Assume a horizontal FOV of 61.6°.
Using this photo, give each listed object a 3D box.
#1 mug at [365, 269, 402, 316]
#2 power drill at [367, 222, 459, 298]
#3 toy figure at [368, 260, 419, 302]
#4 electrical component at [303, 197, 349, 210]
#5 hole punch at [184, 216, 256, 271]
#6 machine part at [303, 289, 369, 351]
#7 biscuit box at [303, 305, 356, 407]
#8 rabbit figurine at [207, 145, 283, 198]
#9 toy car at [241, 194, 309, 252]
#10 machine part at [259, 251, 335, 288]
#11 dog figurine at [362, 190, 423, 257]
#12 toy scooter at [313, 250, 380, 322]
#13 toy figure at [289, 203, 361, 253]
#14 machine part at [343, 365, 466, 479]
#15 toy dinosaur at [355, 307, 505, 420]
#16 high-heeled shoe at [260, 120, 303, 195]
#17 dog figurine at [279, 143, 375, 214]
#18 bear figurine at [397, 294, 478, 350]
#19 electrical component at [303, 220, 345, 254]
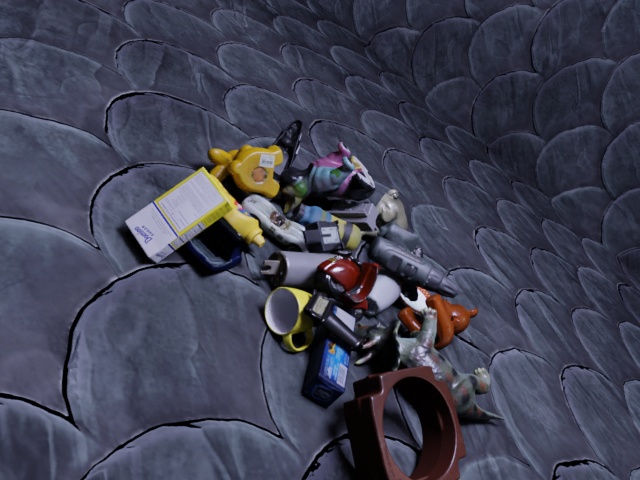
[{"bbox_3d":[0.129,0.117,1.242,0.109,0.081,0.107,54,37,-6],"label":"mug"},{"bbox_3d":[0.218,0.046,1.308,0.232,0.086,0.207,25,26,-11],"label":"power drill"},{"bbox_3d":[0.183,0.095,1.321,0.155,0.057,0.064,34,28,30],"label":"toy figure"},{"bbox_3d":[-0.002,-0.132,1.461,0.115,0.058,0.134,-5,51,-51],"label":"electrical component"},{"bbox_3d":[-0.206,0.004,1.061,0.142,0.092,0.115,40,-7,13],"label":"hole punch"},{"bbox_3d":[0.029,0.155,1.005,0.139,0.039,0.084,40,24,-8],"label":"machine part"},{"bbox_3d":[0.020,0.216,1.023,0.059,0.062,0.203,33,32,-10],"label":"biscuit box"},{"bbox_3d":[-0.188,-0.168,1.275,0.162,0.121,0.173,-8,22,-27],"label":"rabbit figurine"},{"bbox_3d":[-0.094,-0.030,1.234,0.202,0.056,0.073,35,31,-4],"label":"toy car"},{"bbox_3d":[-0.028,0.066,1.158,0.243,0.079,0.079,6,44,-43],"label":"machine part"},{"bbox_3d":[0.219,-0.023,1.444,0.191,0.172,0.121,33,42,6],"label":"dog figurine"},{"bbox_3d":[0.068,0.081,1.141,0.075,0.135,0.183,21,-22,46],"label":"toy scooter"},{"bbox_3d":[0.016,-0.027,1.310,0.180,0.089,0.082,31,71,-20],"label":"toy figure"},{"bbox_3d":[0.146,0.327,0.927,0.201,0.087,0.201,1,70,-38],"label":"machine part"},{"bbox_3d":[0.238,0.288,1.112,0.405,0.131,0.192,43,44,0],"label":"toy dinosaur"},{"bbox_3d":[-0.099,-0.216,1.387,0.086,0.145,0.249,29,30,-12],"label":"high-heeled shoe"},{"bbox_3d":[0.005,-0.133,1.343,0.191,0.219,0.108,42,26,-39],"label":"dog figurine"},{"bbox_3d":[0.290,0.180,1.277,0.196,0.120,0.132,-26,85,-55],"label":"bear figurine"},{"bbox_3d":[-0.002,-0.004,1.209,0.119,0.048,0.074,-11,84,-45],"label":"electrical component"}]
